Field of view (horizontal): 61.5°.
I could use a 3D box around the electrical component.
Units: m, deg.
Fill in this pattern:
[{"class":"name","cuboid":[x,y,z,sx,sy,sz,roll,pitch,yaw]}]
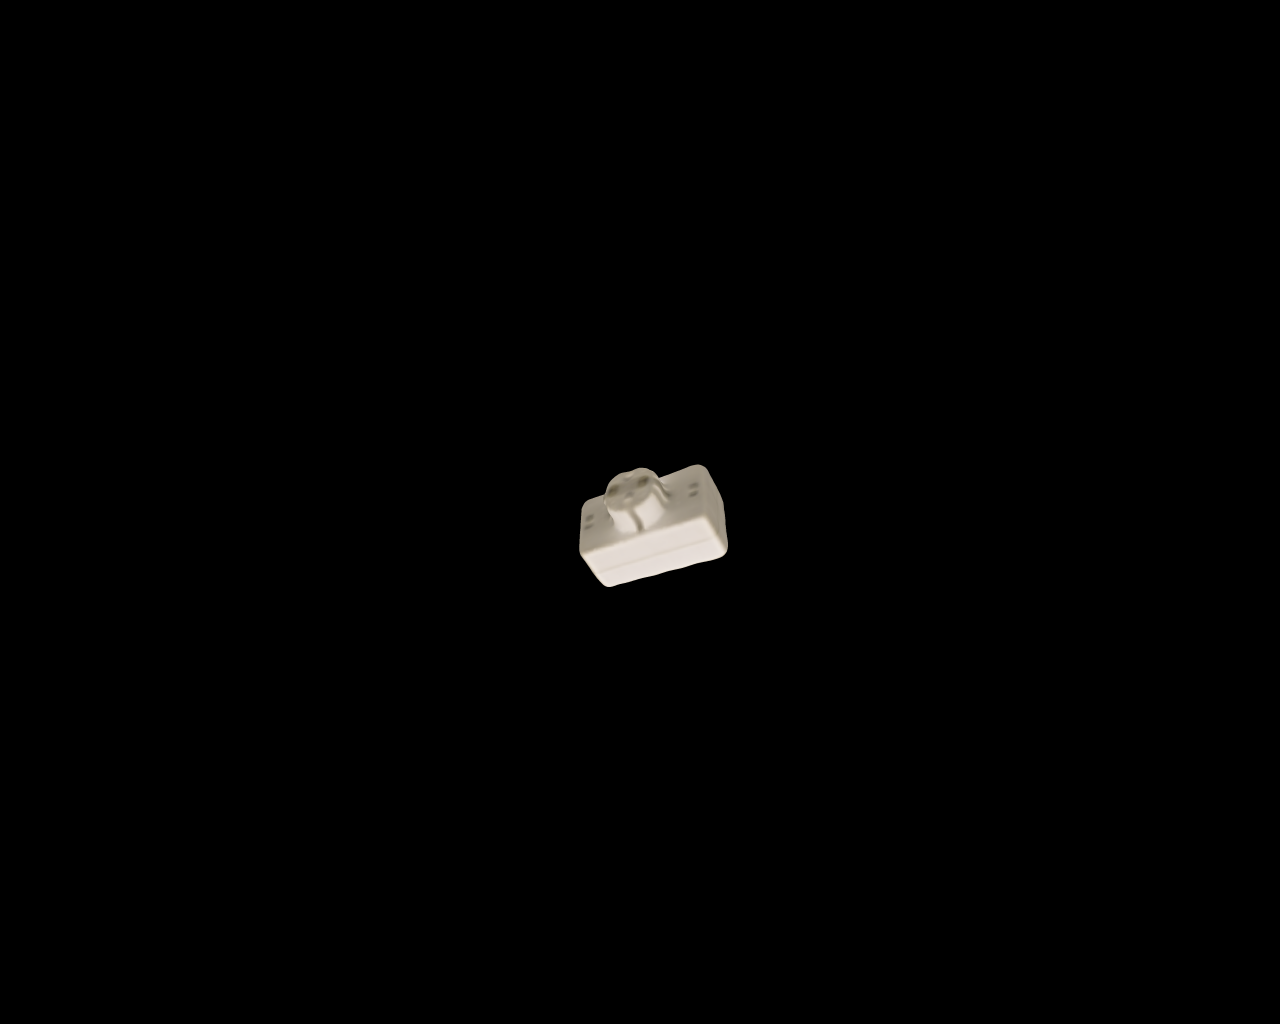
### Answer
[{"class":"electrical component","cuboid":[0.001,-0.003,0.650,0.083,0.047,0.075,-17,-48,16]}]
